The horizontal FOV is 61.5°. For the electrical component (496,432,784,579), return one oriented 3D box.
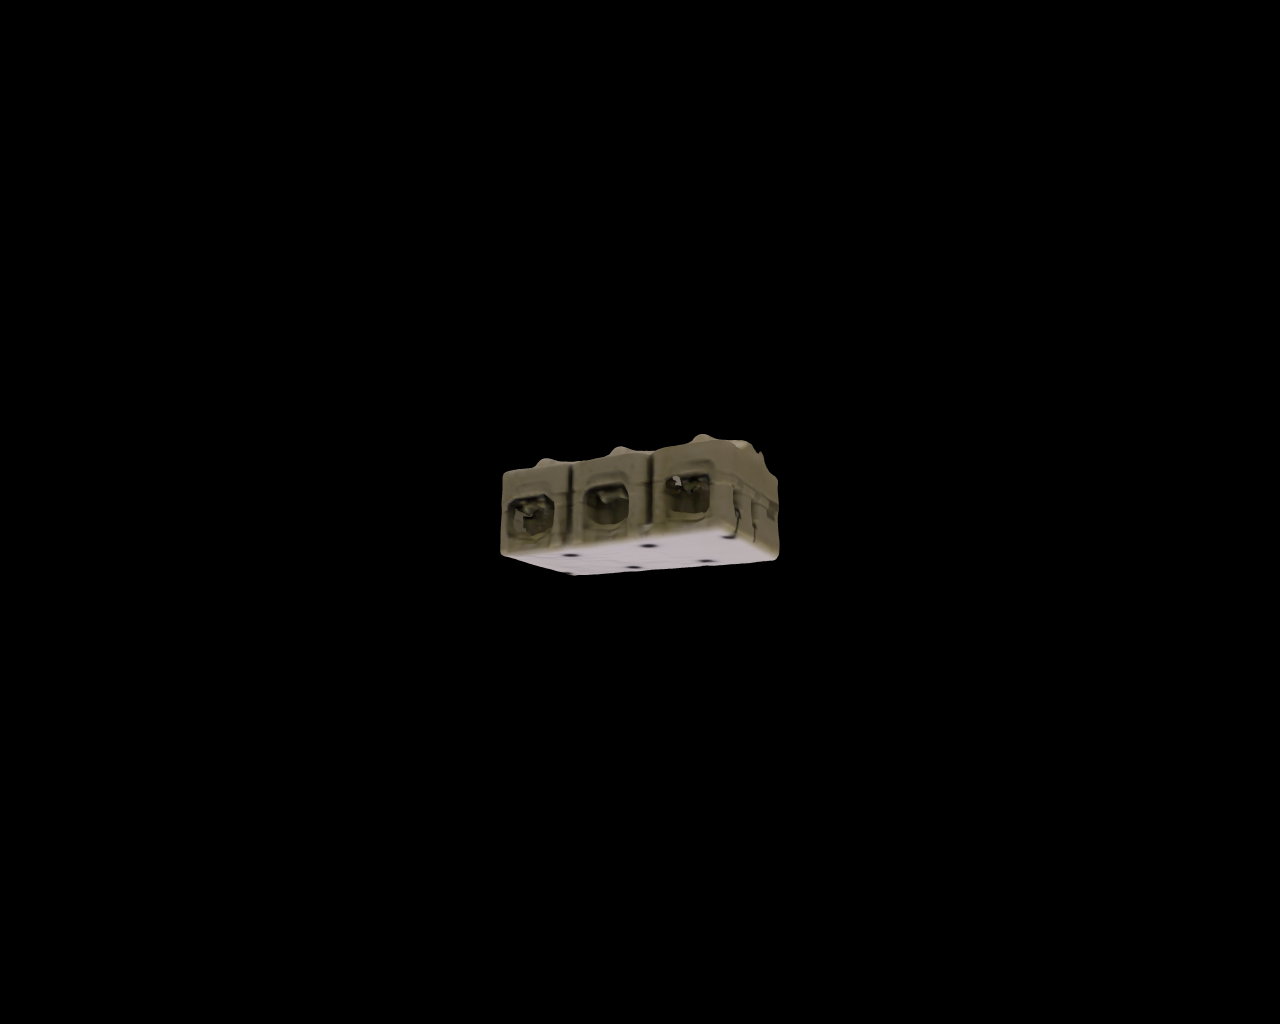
[{"bbox_3d":[0.001,-0.003,0.650,0.150,0.062,0.089,-7,-15,26],"label":"electrical component"}]
